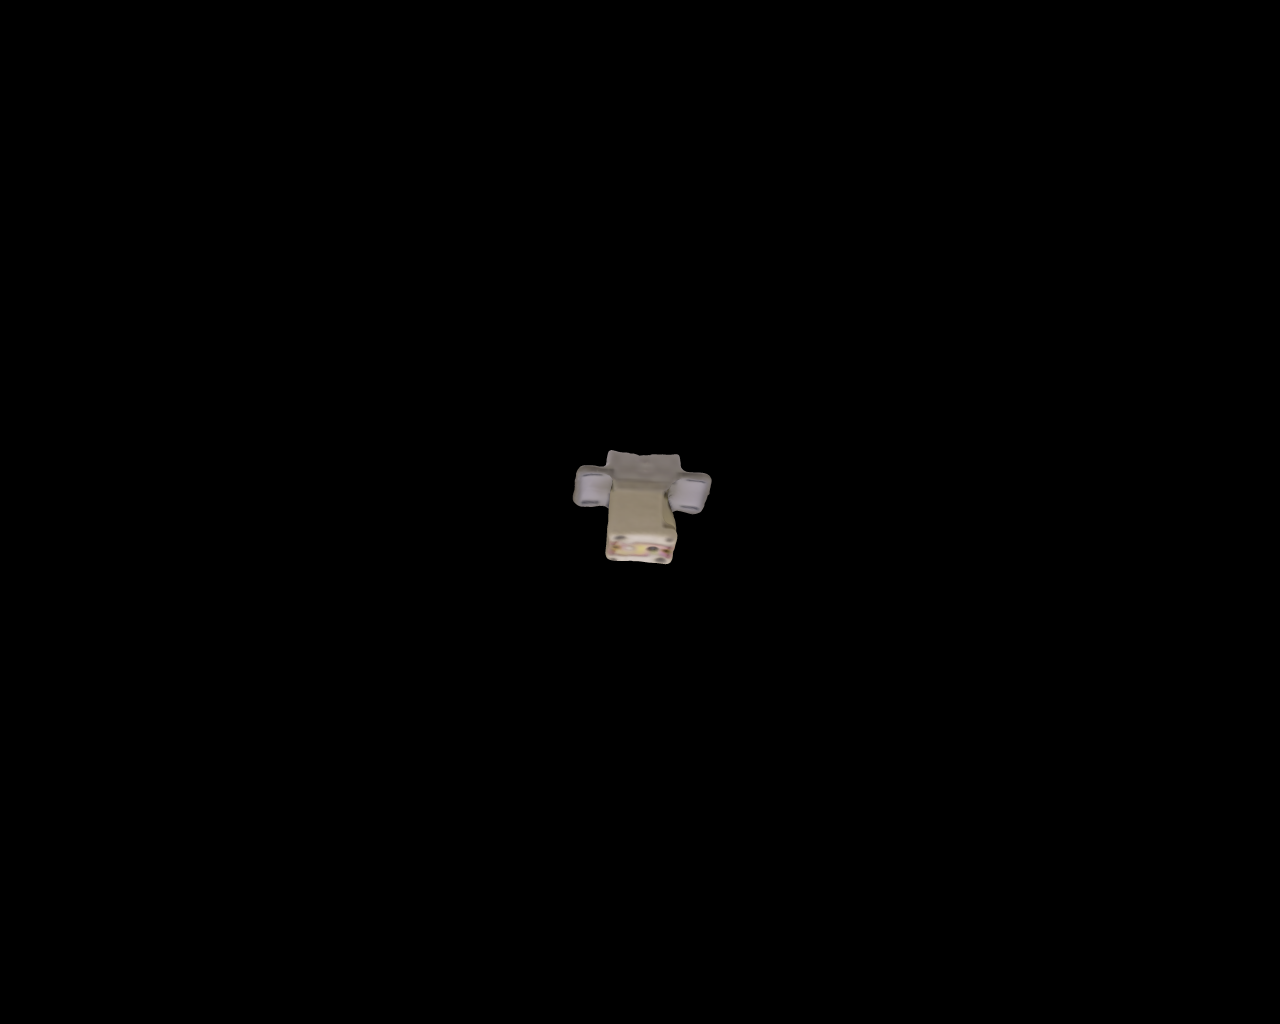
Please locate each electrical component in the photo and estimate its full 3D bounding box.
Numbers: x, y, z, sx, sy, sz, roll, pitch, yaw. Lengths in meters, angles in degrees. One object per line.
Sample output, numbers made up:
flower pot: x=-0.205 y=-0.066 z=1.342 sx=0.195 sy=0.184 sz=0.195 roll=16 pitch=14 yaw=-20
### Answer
electrical component: x=0.001 y=-0.003 z=0.650 sx=0.081 sy=0.064 sz=0.042 roll=3 pitch=-32 yaw=-5
